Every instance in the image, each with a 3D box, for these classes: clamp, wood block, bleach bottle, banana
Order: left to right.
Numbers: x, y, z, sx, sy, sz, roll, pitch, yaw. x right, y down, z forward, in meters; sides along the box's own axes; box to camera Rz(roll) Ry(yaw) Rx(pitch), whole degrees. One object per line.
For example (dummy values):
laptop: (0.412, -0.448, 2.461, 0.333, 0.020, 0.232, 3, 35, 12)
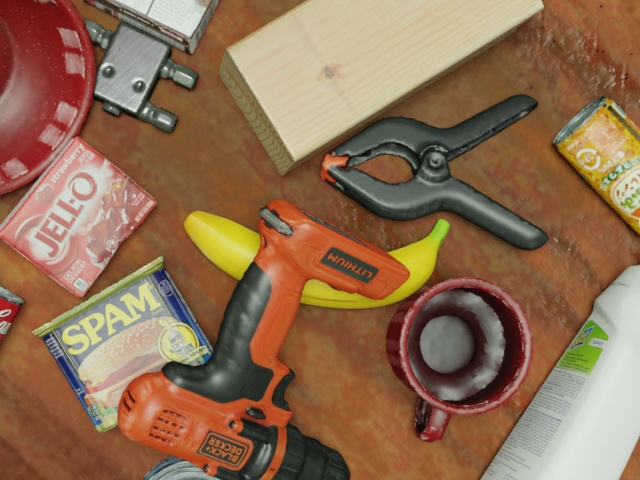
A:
banana: (0.000, 0.017, 0.774, 0.197, 0.037, 0.069, 3, 56, -10)
wood block: (0.040, -0.142, 0.760, 0.206, 0.090, 0.091, -32, 92, -8)
clamp: (0.088, -0.061, 0.787, 0.171, 0.039, 0.120, 10, 67, -4)
bleach bottle: (0.198, 0.112, 0.756, 0.068, 0.103, 0.251, 34, 84, -12)

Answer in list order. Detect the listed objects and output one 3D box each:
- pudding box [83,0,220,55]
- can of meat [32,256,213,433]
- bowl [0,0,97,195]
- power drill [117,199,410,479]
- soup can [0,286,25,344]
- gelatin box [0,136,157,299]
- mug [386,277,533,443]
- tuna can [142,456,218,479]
pudding box: (-0.109, -0.206, 0.772, 0.090, 0.039, 0.113, 26, 82, -4)
can of meat: (-0.133, 0.072, 0.741, 0.102, 0.057, 0.084, -31, 93, -8)
bowl: (-0.234, -0.110, 0.716, 0.162, 0.162, 0.055, -49, 49, -8)
power drill: (-0.018, 0.081, 0.717, 0.184, 0.057, 0.188, 27, 94, -32)
soup can: (-0.255, 0.070, 0.720, 0.068, 0.068, 0.102, 28, 83, -5)
gelatin box: (-0.170, -0.016, 0.747, 0.073, 0.030, 0.089, 40, 82, -18)
mug: (0.090, 0.086, 0.755, 0.093, 0.081, 0.117, 15, 84, -6)
tuna can: (-0.090, 0.194, 0.749, 0.086, 0.034, 0.086, 0, 86, -7)
